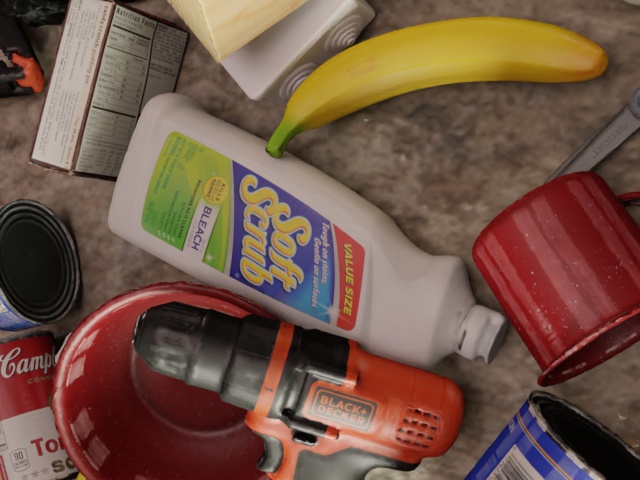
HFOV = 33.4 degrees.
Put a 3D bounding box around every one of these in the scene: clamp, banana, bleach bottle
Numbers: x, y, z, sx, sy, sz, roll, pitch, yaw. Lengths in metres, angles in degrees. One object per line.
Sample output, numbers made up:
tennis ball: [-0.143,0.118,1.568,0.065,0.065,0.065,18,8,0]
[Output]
clamp: [-0.295,-0.146,0.771,0.210,0.036,0.164,30,72,19]
banana: [0.062,-0.095,0.617,0.198,0.037,0.069,-14,61,16]
bleach bottle: [-0.004,0.001,0.637,0.251,0.068,0.102,24,99,22]

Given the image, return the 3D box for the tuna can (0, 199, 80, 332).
tuna can: [-0.201,0.018,0.714,0.034,0.086,0.086,-14,81,26]

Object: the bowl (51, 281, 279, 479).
bowl: [-0.076,0.092,0.648,0.162,0.055,0.162,1,109,3]

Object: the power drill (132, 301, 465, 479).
power drill: [-0.031,0.135,0.599,0.184,0.057,0.188,17,110,-1]

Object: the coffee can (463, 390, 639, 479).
coffee can: [0.108,0.164,0.552,0.103,0.102,0.140,40,103,21]

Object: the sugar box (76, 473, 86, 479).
sugar box: [-0.143,0.241,0.697,0.093,0.048,0.176,29,102,21]

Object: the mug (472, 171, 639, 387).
mug: [0.143,0.013,0.559,0.117,0.093,0.081,-27,69,-8]

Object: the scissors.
scissors: [0.198,-0.071,0.571,0.096,0.016,0.202,36,102,23]

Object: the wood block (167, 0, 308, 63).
wood block: [-0.004,-0.206,0.590,0.206,0.090,0.091,-36,72,-8]

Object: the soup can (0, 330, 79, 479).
soup can: [-0.199,0.120,0.717,0.069,0.068,0.102,-23,78,22]

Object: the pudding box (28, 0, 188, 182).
pudding box: [-0.134,-0.094,0.687,0.039,0.089,0.113,16,94,24]
